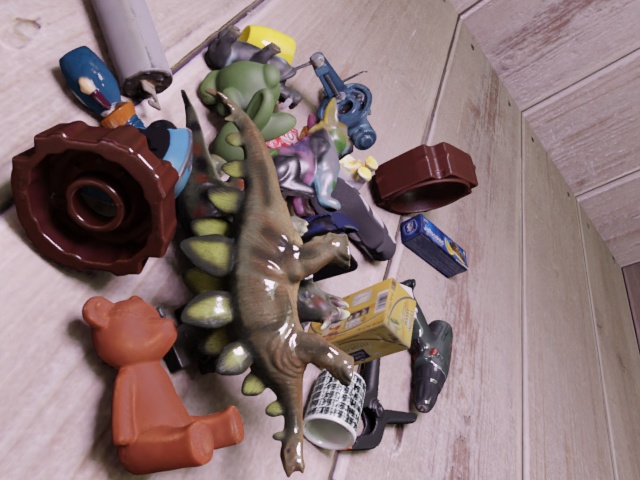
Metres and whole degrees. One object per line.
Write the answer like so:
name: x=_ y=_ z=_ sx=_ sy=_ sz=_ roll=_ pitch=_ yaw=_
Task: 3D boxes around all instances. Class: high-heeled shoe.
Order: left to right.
high-heeled shoe: x=0.062 y=-0.056 z=1.074 sx=0.248 sy=0.086 sz=0.145 roll=51 pitch=11 yaw=1

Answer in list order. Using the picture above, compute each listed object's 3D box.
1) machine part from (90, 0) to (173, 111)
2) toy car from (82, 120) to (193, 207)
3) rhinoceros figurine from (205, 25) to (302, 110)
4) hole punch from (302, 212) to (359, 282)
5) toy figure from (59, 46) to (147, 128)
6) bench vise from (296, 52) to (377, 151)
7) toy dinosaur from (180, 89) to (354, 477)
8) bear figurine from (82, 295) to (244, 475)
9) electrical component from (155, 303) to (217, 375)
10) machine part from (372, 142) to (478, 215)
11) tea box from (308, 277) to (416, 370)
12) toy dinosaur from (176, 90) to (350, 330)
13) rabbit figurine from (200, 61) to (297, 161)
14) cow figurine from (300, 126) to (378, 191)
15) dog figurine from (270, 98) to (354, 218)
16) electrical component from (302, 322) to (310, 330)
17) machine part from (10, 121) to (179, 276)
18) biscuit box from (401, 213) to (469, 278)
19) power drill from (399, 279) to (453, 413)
machine part: x=-0.277 y=-0.300 z=0.786 sx=0.079 sy=0.079 sz=0.243 roll=-12 pitch=78 yaw=-54
toy car: x=-0.231 y=-0.079 z=0.672 sx=0.102 sy=0.162 sz=0.109 roll=80 pitch=8 yaw=-52
rhinoceros figurine: x=-0.113 y=-0.305 z=0.973 sx=0.190 sy=0.112 sz=0.073 roll=25 pitch=18 yaw=-24
hole punch: x=-0.002 y=-0.003 z=0.902 sx=0.115 sy=0.142 sz=0.092 roll=50 pitch=37 yaw=-41
toy figure: x=-0.282 y=-0.183 z=0.723 sx=0.154 sy=0.058 sz=0.064 roll=56 pitch=42 yaw=-17
bench vise: x=0.036 y=-0.300 z=1.100 sx=0.240 sy=0.129 sz=0.224 roll=47 pitch=25 yaw=-50
toy dinosaur: x=-0.065 y=0.030 z=0.644 sx=0.199 sy=0.105 sz=0.471 roll=-1 pitch=72 yaw=-12
bear figurine: x=-0.176 y=0.145 z=0.591 sx=0.120 sy=0.132 sz=0.196 roll=32 pitch=45 yaw=-72
electrical component: x=-0.162 y=0.124 z=0.686 sx=0.078 sy=0.045 sz=0.102 roll=-8 pitch=75 yaw=-55
machine part: x=0.236 y=-0.131 z=1.215 sx=0.201 sy=0.201 sz=0.087 roll=11 pitch=62 yaw=-48
tea box: x=0.061 y=0.138 z=0.850 sx=0.068 sy=0.170 sz=0.098 roll=45 pitch=41 yaw=-22
toy dinosaur: x=-0.129 y=-0.021 z=0.763 sx=0.404 sy=0.131 sz=0.192 roll=50 pitch=32 yaw=-5
rabbit figurine: x=-0.116 y=-0.194 z=0.881 sx=0.121 sy=0.159 sz=0.170 roll=34 pitch=59 yaw=-49
cow figurine: x=0.022 y=-0.157 z=1.073 sx=0.167 sy=0.098 sz=0.068 roll=33 pitch=47 yaw=-8
dog figurine: x=-0.027 y=-0.153 z=0.941 sx=0.191 sy=0.108 sz=0.219 roll=20 pitch=64 yaw=-29
electrical component: x=-0.053 y=0.132 z=0.832 sx=0.063 sy=0.021 sz=0.094 roll=58 pitch=43 yaw=-10
machine part: x=-0.240 y=-0.044 z=0.584 sx=0.179 sy=0.179 sz=0.056 roll=48 pitch=22 yaw=-20
biscuit box: x=0.276 y=0.016 z=1.292 sx=0.202 sy=0.063 sz=0.059 roll=34 pitch=43 yaw=-35
power drill: x=0.192 y=0.192 z=1.058 sx=0.207 sy=0.086 sz=0.232 roll=55 pitch=34 yaw=-5
